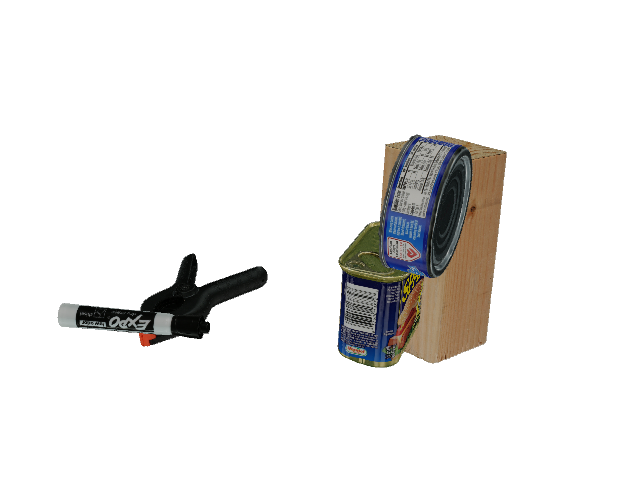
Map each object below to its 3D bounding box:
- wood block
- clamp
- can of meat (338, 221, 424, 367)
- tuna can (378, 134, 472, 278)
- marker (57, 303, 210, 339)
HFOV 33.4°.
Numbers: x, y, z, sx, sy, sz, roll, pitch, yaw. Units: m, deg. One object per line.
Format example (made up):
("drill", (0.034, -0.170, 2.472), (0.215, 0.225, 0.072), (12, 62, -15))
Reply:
("wood block", (0.119, 0.007, 1.084), (0.090, 0.206, 0.090), (-14, 25, -43))
("clamp", (-0.141, 0.067, 1.224), (0.120, 0.039, 0.171), (-1, 30, 27))
("can of meat", (0.051, 0.043, 0.867), (0.057, 0.084, 0.102), (12, 26, 17))
("tuna can", (0.067, -0.021, 0.663), (0.034, 0.086, 0.086), (14, 5, 19))
("marker", (-0.145, 0.063, 0.834), (0.121, 0.020, 0.020), (4, 1, 11))
